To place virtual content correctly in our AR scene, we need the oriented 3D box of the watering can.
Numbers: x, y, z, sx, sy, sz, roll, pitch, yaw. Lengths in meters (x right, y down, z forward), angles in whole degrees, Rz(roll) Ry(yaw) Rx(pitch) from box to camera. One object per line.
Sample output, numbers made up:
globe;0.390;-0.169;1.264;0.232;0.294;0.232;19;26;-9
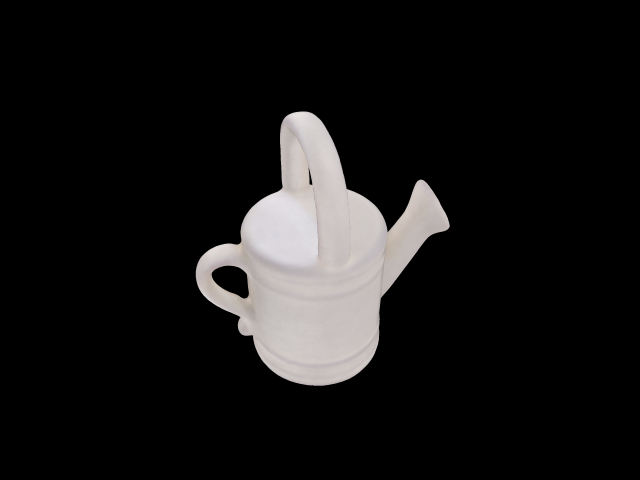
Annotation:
watering can;0.003;0.000;0.402;0.173;0.194;0.100;-27;47;-28
